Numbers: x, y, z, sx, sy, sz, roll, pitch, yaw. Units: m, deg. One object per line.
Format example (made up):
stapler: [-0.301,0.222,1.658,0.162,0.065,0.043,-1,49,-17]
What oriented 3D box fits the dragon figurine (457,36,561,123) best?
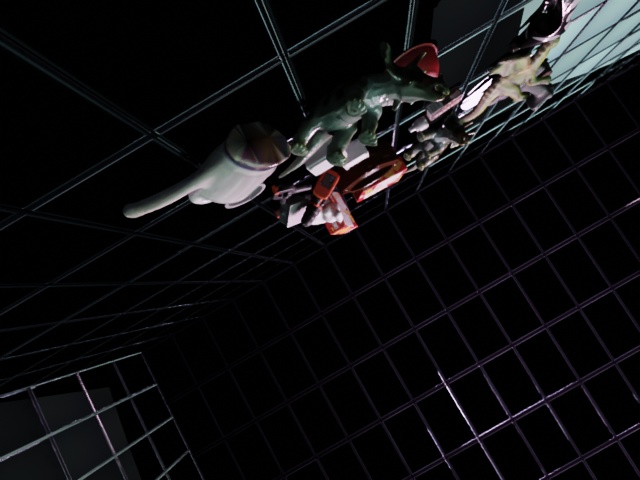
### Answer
dragon figurine: [0.595,-0.525,1.648,0.406,0.124,0.241,-35,154,19]

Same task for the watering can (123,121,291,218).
watering can: [-0.197,-0.130,1.014,0.351,0.104,0.220,-24,169,-48]

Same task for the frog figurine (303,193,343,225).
frog figurine: [0.006,-0.093,1.839,0.123,0.160,0.136,-53,163,-6]
